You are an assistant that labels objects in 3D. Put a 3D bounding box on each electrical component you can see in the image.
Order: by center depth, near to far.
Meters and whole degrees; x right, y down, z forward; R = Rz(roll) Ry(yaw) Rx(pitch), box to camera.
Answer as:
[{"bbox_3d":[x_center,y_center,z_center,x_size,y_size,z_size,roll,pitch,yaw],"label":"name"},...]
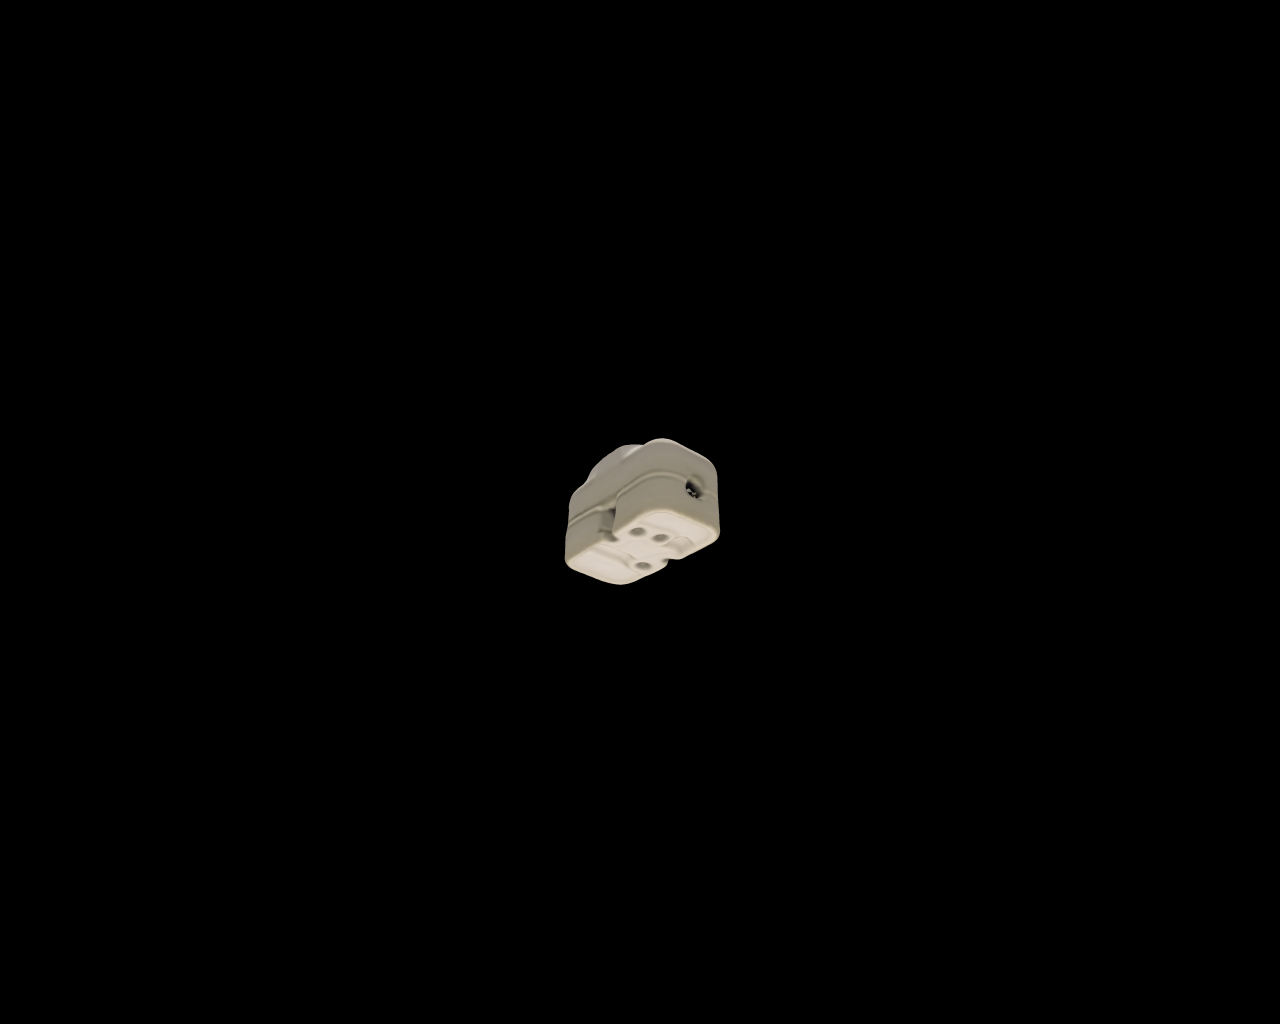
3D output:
[{"bbox_3d":[0.001,-0.003,0.650,0.054,0.059,0.095,24,-38,-34],"label":"electrical component"}]
